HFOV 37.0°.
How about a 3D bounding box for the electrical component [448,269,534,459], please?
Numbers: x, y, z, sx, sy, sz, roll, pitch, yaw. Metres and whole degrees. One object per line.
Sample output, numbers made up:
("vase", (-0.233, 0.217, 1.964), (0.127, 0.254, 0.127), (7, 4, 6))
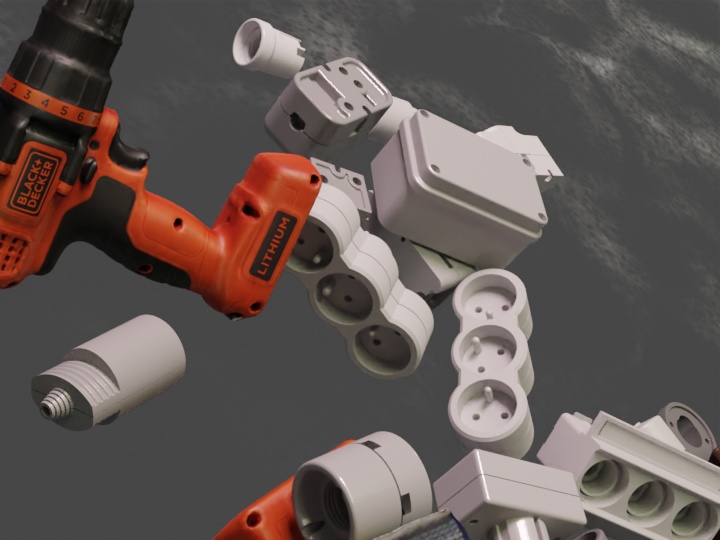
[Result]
("electrical component", (0.095, 0.075, 0.748), (0.073, 0.052, 0.138), (68, 22, -49))

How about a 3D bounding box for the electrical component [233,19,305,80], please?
("electrical component", (-0.073, -0.176, 0.864), (0.046, 0.040, 0.040), (12, 45, -43))

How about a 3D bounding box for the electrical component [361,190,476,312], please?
("electrical component", (0.036, -0.015, 0.789), (0.056, 0.050, 0.089), (-18, 66, -50))

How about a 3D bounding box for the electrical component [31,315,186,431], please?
("electrical component", (-0.134, 0.057, 0.563), (0.043, 0.043, 0.081), (48, 36, 8))

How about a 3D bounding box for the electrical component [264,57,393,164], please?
("electrical component", (-0.026, -0.119, 0.831), (0.053, 0.059, 0.095), (47, 36, 7))

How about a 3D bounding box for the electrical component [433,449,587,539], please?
("electrical component", (0.097, 0.162, 0.668), (0.083, 0.047, 0.075), (18, 42, -29))

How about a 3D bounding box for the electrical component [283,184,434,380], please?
("electrical component", (0.000, 0.000, 0.716), (0.138, 0.052, 0.073), (53, 32, -16))

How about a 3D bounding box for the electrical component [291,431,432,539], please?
("electrical component", (-0.001, 0.112, 0.526), (0.047, 0.055, 0.055), (-12, 61, -40))

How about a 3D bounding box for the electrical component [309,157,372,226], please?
("electrical component", (-0.028, -0.041, 0.753), (0.066, 0.055, 0.048), (17, 43, -31))

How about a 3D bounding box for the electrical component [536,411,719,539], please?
("electrical component", (0.188, 0.148, 0.746), (0.121, 0.078, 0.063), (26, 10, -21))

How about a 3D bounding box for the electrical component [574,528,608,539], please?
("electrical component", (0.159, 0.205, 0.688), (0.065, 0.044, 0.044), (49, 36, 2))

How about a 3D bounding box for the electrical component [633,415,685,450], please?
("electrical component", (0.229, 0.147, 0.812), (0.040, 0.040, 0.078), (-16, 65, -50))

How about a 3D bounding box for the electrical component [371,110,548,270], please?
("electrical component", (0.071, -0.056, 0.769), (0.113, 0.057, 0.078), (21, 40, -26))

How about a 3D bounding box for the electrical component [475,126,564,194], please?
("electrical component", (0.126, -0.089, 0.949), (0.089, 0.050, 0.055), (-3, 56, -45))

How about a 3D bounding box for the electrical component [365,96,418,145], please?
("electrical component", (0.032, -0.123, 0.905), (0.078, 0.040, 0.040), (13, 45, -35))
